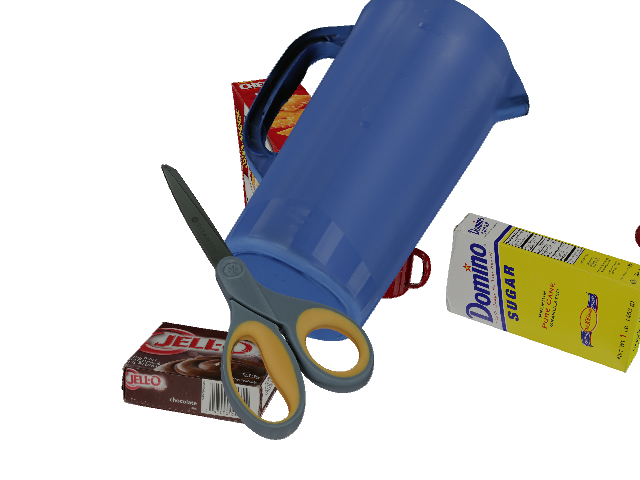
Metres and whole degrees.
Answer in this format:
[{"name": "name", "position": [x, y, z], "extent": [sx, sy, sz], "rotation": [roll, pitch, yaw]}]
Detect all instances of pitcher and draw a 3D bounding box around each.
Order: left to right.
[{"name": "pitcher", "position": [0.024, -0.056, 0.760], "extent": [0.145, 0.242, 0.149], "rotation": [44, -30, -21]}]

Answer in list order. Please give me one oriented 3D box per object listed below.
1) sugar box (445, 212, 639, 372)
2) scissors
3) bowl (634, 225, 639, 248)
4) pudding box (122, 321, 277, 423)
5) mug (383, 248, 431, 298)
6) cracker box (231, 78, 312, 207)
[{"name": "sugar box", "position": [0.202, 0.045, 0.960], "extent": [0.176, 0.093, 0.048], "rotation": [16, 34, 23]}, {"name": "scissors", "position": [-0.032, 0.024, 0.632], "extent": [0.096, 0.202, 0.016], "rotation": [-8, -36, -12]}, {"name": "bowl", "position": [0.419, 0.025, 1.147], "extent": [0.162, 0.055, 0.162], "rotation": [-1, 25, 0]}, {"name": "pudding box", "position": [-0.090, 0.104, 0.856], "extent": [0.113, 0.039, 0.090], "rotation": [10, 21, 10]}, {"name": "mug", "position": [0.091, 0.027, 1.393], "extent": [0.117, 0.081, 0.093], "rotation": [17, 26, 26]}, {"name": "cracker box", "position": [-0.023, -0.044, 0.969], "extent": [0.072, 0.164, 0.214], "rotation": [-9, 25, -11]}]
